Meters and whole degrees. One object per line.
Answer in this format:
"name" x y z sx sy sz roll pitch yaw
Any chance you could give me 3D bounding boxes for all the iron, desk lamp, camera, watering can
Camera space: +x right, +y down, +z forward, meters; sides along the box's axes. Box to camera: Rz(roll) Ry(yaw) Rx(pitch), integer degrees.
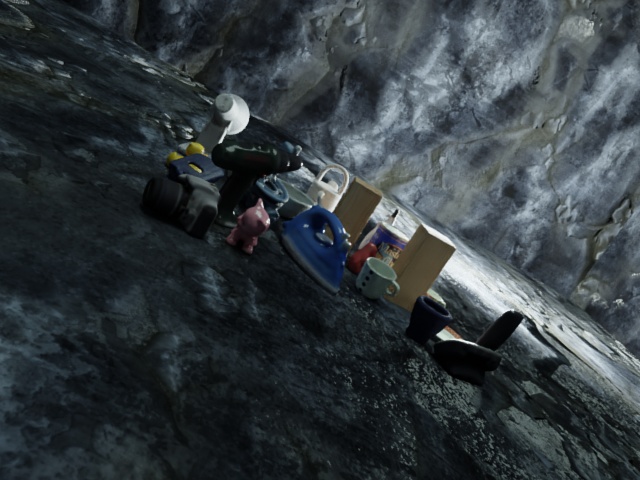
"iron" 0.012 0.005 1.359 0.119 0.141 0.257 20 18 -38
"desk lamp" -0.304 -0.337 1.704 0.118 0.213 0.203 31 14 -3
"camera" -0.281 -0.091 1.155 0.137 0.100 0.142 22 17 -35
"watering can" 0.015 -0.148 1.769 0.101 0.194 0.172 27 15 -17

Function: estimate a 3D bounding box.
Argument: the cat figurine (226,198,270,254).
"cat figurine" -0.143 -0.036 1.222 0.067 0.117 0.127 29 14 -9

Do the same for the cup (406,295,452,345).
"cup" 0.237 0.184 1.319 0.092 0.095 0.117 27 15 -16

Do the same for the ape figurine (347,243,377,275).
"ape figurine" 0.122 0.049 1.537 0.076 0.092 0.077 27 15 -17

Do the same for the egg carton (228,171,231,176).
"egg carton" -0.228 -0.216 1.747 0.107 0.069 0.150 29 14 -11

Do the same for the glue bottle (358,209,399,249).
"glue bottle" 0.192 -0.022 1.756 0.078 0.173 0.037 28 15 -15

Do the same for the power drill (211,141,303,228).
"power drill" -0.166 -0.130 1.306 0.231 0.208 0.075 15 22 -49

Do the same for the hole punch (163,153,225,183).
"hole punch" -0.296 -0.154 1.353 0.108 0.091 0.101 37 15 21

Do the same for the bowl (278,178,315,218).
"bowl" -0.101 -0.112 1.653 0.167 0.074 0.167 30 14 -8

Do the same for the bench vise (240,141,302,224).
"bench vise" -0.148 -0.176 1.473 0.207 0.219 0.122 36 15 18

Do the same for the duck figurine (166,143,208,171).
"duck figurine" -0.337 -0.213 1.477 0.105 0.086 0.077 16 21 -46

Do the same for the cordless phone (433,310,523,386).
"cordless phone" 0.355 0.217 1.269 0.148 0.185 0.094 22 17 -33
